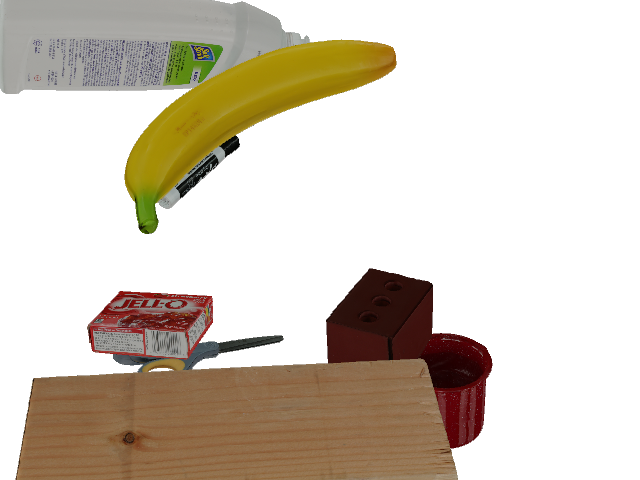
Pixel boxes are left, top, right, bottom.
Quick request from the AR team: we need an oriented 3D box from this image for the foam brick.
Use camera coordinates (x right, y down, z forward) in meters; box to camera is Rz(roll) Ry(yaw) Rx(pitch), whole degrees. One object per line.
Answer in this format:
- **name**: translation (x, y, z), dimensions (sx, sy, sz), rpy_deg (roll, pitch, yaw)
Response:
- **foam brick**: translation (0.044, 0.065, 0.780), dimensions (0.053, 0.051, 0.078), rpy_deg (12, 34, 24)

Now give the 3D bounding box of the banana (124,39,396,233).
- **banana**: translation (-0.045, -0.073, 0.632), dimensions (0.197, 0.070, 0.037), rpy_deg (-38, -25, -22)

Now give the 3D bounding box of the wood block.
- **wood block**: translation (-0.043, 0.125, 0.549), dimensions (0.206, 0.090, 0.091), rpy_deg (-2, 36, -5)

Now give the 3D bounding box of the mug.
- **mug**: translation (0.130, 0.147, 1.069), dimensions (0.093, 0.081, 0.117), rpy_deg (21, 39, 35)

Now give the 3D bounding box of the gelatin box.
- **gelatin box**: translation (-0.145, 0.071, 0.919), dimensions (0.089, 0.030, 0.073), rpy_deg (3, 21, 12)

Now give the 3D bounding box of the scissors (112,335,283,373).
- **scissors**: translation (-0.125, 0.131, 1.173), dimensions (0.201, 0.016, 0.096), rpy_deg (2, 26, -19)

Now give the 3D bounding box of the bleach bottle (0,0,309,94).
- **bleach bottle**: translation (-0.135, -0.161, 0.885), dimensions (0.250, 0.068, 0.103), rpy_deg (2, -27, -15)

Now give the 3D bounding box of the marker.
- **marker**: translation (-0.120, -0.072, 1.067), dimensions (0.020, 0.020, 0.121), rpy_deg (0, 35, 40)
